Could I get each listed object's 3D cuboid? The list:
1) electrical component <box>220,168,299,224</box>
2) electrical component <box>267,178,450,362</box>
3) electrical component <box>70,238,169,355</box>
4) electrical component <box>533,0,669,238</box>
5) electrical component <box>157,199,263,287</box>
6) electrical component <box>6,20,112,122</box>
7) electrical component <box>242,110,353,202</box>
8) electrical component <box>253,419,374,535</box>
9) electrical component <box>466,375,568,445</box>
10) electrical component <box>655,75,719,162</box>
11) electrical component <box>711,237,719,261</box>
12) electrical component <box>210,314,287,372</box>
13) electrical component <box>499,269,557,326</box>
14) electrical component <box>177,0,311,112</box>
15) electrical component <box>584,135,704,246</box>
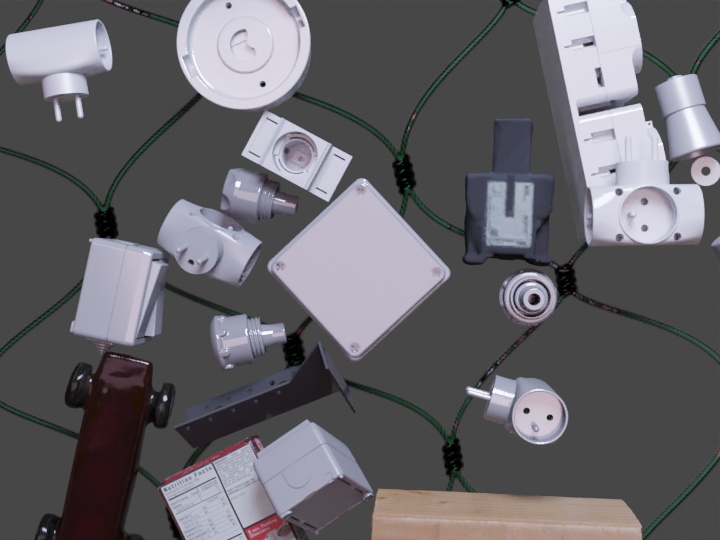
[{"bbox_3d":[-0.082,-0.059,0.896,0.062,0.043,0.043,13,91,2],"label":"electrical component"},{"bbox_3d":[0.000,0.000,0.885,0.109,0.056,0.108,-43,88,3],"label":"electrical component"},{"bbox_3d":[-0.196,0.025,0.895,0.061,0.062,0.096,12,91,3],"label":"electrical component"},{"bbox_3d":[0.190,-0.123,0.846,0.060,0.105,0.186,-12,90,4],"label":"electrical component"},{"bbox_3d":[-0.128,-0.019,0.882,0.077,0.079,0.044,28,105,3],"label":"electrical component"},{"bbox_3d":[-0.250,-0.165,0.906,0.077,0.044,0.079,-9,90,4],"label":"electrical component"},{"bbox_3d":[-0.050,-0.092,0.884,0.081,0.064,0.042,29,91,3],"label":"electrical component"},{"bbox_3d":[-0.037,0.169,0.878,0.062,0.096,0.061,-35,60,3],"label":"electrical component"},{"bbox_3d":[0.124,0.108,0.867,0.079,0.077,0.043,16,92,3],"label":"electrical component"},{"bbox_3d":[0.265,-0.125,0.874,0.044,0.044,0.065,-16,85,4],"label":"electrical component"},{"bbox_3d":[0.339,-0.012,0.868,0.079,0.044,0.077,-36,88,3],"label":"electrical component"},{"bbox_3d":[-0.093,0.058,0.898,0.062,0.048,0.048,-10,90,-3],"label":"electrical component"},{"bbox_3d":[0.138,0.023,0.872,0.048,0.062,0.048,0,90,4],"label":"electrical component"},{"bbox_3d":[-0.091,-0.182,0.887,0.108,0.060,0.108,0,90,4],"label":"electrical component"},{"bbox_3d":[0.202,-0.057,0.769,0.077,0.044,0.079,-1,91,3],"label":"electrical component"}]
